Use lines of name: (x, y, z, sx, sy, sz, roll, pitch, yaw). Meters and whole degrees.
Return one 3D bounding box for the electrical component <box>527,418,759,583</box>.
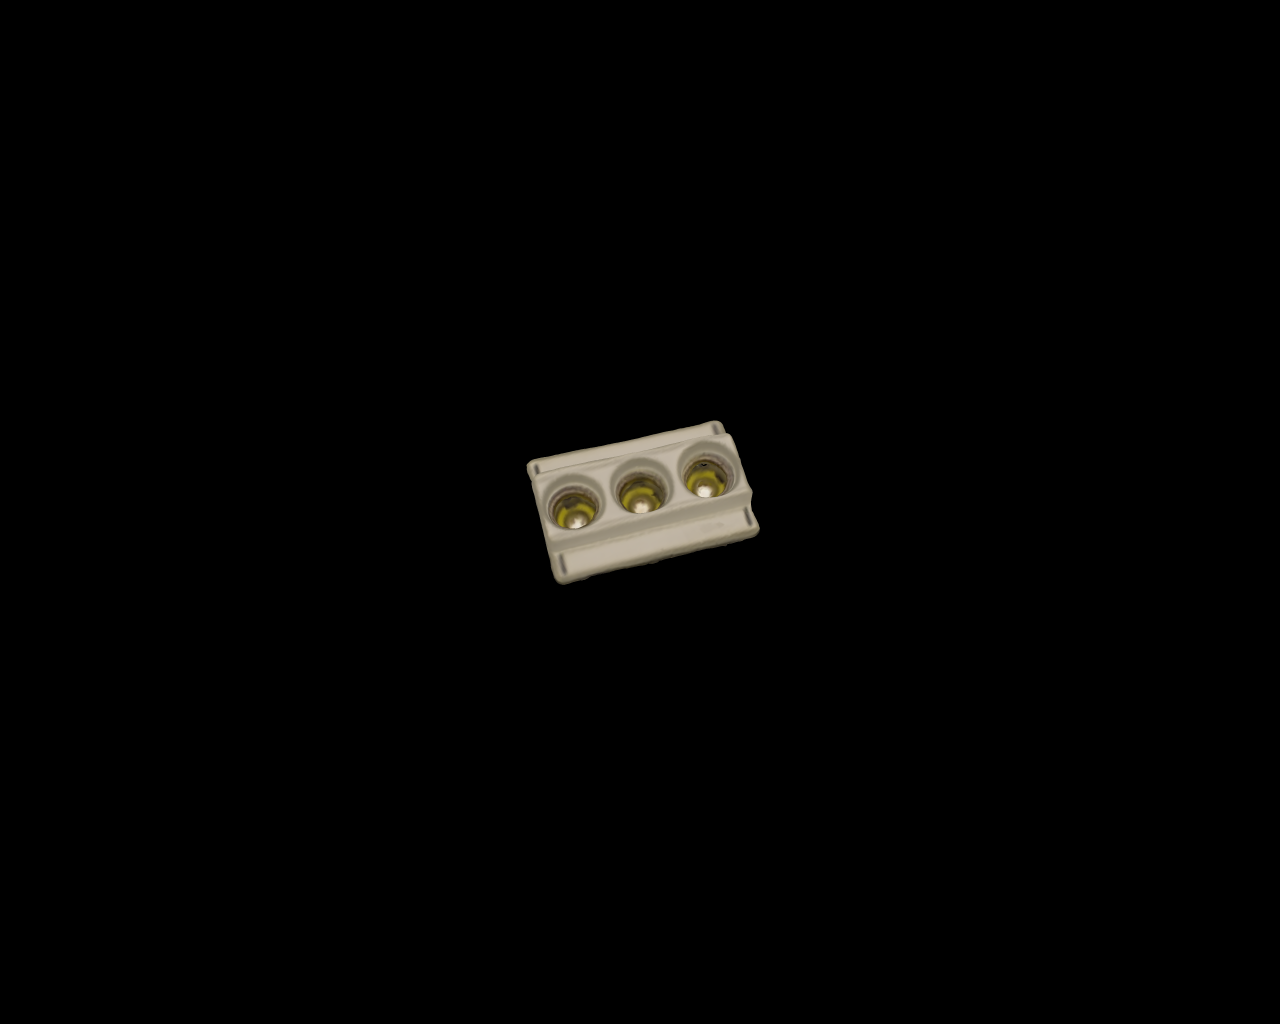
electrical component: (0.001, -0.003, 0.650, 0.121, 0.079, 0.063, -14, -26, -7)
